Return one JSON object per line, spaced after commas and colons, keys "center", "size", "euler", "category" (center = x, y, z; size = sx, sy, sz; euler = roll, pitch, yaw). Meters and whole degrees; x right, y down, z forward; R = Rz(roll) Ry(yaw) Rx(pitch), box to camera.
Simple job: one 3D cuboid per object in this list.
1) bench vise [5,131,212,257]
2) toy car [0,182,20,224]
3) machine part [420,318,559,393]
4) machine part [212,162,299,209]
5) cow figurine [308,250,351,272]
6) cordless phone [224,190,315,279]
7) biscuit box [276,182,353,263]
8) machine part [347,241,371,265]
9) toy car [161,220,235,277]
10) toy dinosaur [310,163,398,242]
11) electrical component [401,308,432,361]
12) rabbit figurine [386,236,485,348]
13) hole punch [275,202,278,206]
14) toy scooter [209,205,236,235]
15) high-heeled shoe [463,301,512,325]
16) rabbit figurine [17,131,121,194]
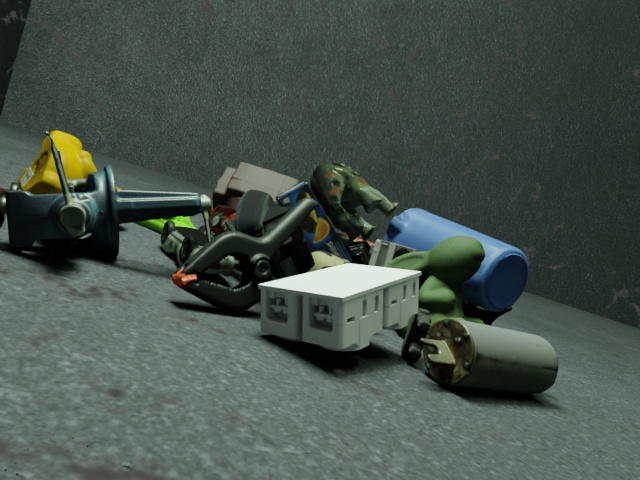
{"center": [-0.251, -0.040, 0.673], "size": [0.240, 0.128, 0.224], "euler": [-5, -5, -25], "category": "bench vise"}
{"center": [-0.464, -0.066, 0.730], "size": [0.089, 0.053, 0.202], "euler": [12, 8, -25], "category": "toy car"}
{"center": [0.210, 0.142, 0.651], "size": [0.243, 0.079, 0.079], "euler": [14, 6, -34], "category": "machine part"}
{"center": [-0.127, -0.068, 1.179], "size": [0.201, 0.087, 0.201], "euler": [18, -31, 2], "category": "machine part"}
{"center": [0.030, 0.067, 0.819], "size": [0.127, 0.085, 0.195], "euler": [22, 4, -33], "category": "cow figurine"}
{"center": [-0.101, -0.015, 0.784], "size": [0.184, 0.089, 0.146], "euler": [35, -28, 48], "category": "cordless phone"}
{"center": [-0.002, -0.003, 0.952], "size": [0.202, 0.063, 0.059], "euler": [59, -4, -10], "category": "biscuit box"}
{"center": [0.081, 0.035, 0.998], "size": [0.084, 0.039, 0.139], "euler": [54, 9, -9], "category": "machine part"}
{"center": [-0.190, 0.012, 0.820], "size": [0.073, 0.056, 0.202], "euler": [7, 9, -31], "category": "toy car"}
{"center": [0.041, -0.097, 1.091], "size": [0.192, 0.131, 0.404], "euler": [39, 3, 15], "category": "toy dinosaur"}
{"center": [0.123, 0.118, 0.686], "size": [0.021, 0.063, 0.094], "euler": [18, 4, 6], "category": "electrical component"}
{"center": [0.183, 0.071, 0.804], "size": [0.159, 0.170, 0.121], "euler": [23, 6, 42], "category": "rabbit figurine"}
{"center": [-0.055, -0.017, 1.045], "size": [0.116, 0.142, 0.092], "euler": [-17, 26, 31], "category": "hole punch"}
{"center": [-0.172, -0.024, 1.063], "size": [0.135, 0.075, 0.184], "euler": [33, -1, 1], "category": "toy scooter"}
{"center": [0.234, 0.142, 0.974], "size": [0.145, 0.086, 0.249], "euler": [-16, -1, -20], "category": "high-heeled shoe"}
{"center": [-0.375, -0.079, 0.873], "size": [0.163, 0.122, 0.173], "euler": [26, -9, 44], "category": "rabbit figurine"}
